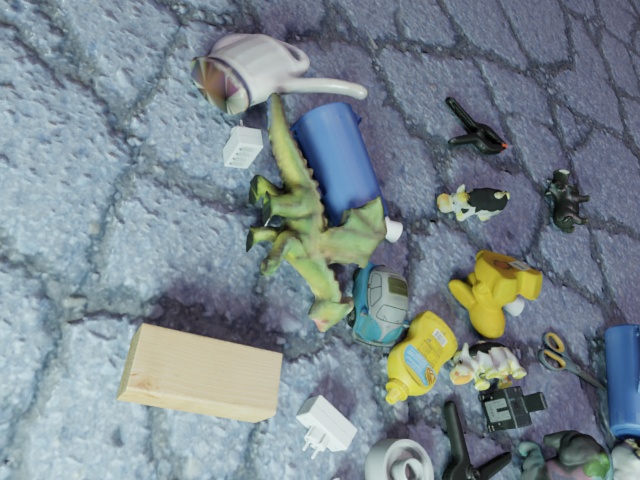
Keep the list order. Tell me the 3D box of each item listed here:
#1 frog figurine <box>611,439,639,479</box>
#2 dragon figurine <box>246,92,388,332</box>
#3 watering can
[{"bbox_3d":[0.662,0.505,1.067,0.137,0.123,0.159,10,96,-36],"label":"frog figurine"},{"bbox_3d":[0.003,-0.046,0.907,0.242,0.122,0.412,7,84,-20],"label":"dragon figurine"},{"bbox_3d":[-0.098,-0.317,0.996,0.351,0.101,0.228,33,54,26],"label":"watering can"}]
